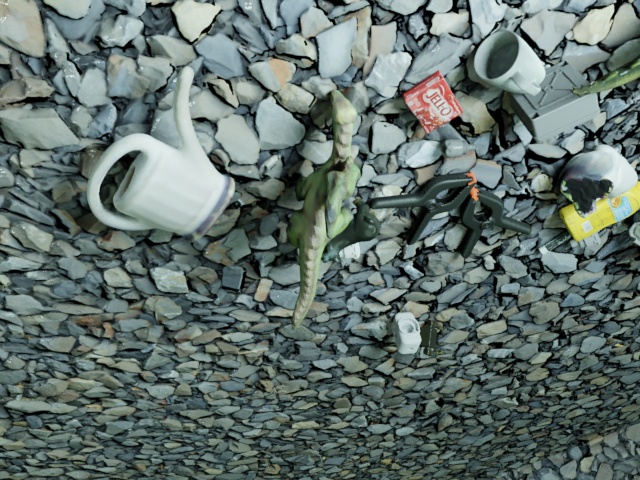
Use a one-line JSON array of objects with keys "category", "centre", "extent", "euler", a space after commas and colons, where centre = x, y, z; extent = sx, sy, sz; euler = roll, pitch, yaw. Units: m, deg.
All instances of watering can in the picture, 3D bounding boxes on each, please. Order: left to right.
[{"category": "watering can", "centre": [-0.240, -0.114, 0.865], "extent": [0.222, 0.106, 0.343], "euler": [27, 125, -35]}]

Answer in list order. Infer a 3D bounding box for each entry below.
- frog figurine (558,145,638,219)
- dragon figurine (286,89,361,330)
[{"category": "frog figurine", "centre": [0.567, -0.133, 1.044], "extent": [0.161, 0.124, 0.134], "euler": [-35, 136, -28]}, {"category": "dragon figurine", "centre": [0.003, -0.043, 0.856], "extent": [0.122, 0.413, 0.241], "euler": [10, 174, -1]}]
